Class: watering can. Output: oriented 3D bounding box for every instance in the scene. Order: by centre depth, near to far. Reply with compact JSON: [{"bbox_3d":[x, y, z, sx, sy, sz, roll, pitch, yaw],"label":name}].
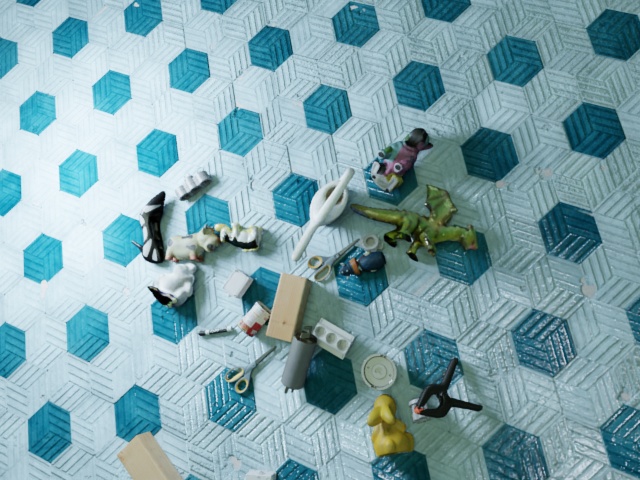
[{"bbox_3d":[0.005,-0.084,1.661,0.104,0.224,0.349,34,86,-3],"label":"watering can"}]

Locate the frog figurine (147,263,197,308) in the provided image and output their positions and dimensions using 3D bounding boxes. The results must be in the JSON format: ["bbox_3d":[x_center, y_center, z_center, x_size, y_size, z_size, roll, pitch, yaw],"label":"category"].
[{"bbox_3d":[-0.497,0.148,1.780,0.138,0.120,0.163,12,45,22],"label":"frog figurine"}]

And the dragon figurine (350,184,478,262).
[{"bbox_3d":[0.326,-0.077,1.674,0.413,0.120,0.246,36,69,15],"label":"dragon figurine"}]
